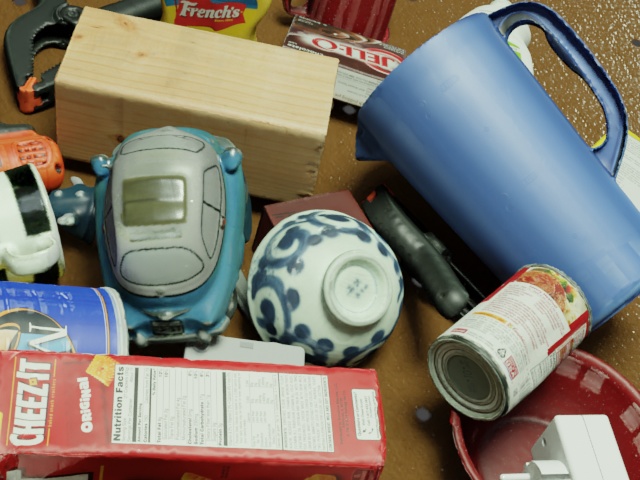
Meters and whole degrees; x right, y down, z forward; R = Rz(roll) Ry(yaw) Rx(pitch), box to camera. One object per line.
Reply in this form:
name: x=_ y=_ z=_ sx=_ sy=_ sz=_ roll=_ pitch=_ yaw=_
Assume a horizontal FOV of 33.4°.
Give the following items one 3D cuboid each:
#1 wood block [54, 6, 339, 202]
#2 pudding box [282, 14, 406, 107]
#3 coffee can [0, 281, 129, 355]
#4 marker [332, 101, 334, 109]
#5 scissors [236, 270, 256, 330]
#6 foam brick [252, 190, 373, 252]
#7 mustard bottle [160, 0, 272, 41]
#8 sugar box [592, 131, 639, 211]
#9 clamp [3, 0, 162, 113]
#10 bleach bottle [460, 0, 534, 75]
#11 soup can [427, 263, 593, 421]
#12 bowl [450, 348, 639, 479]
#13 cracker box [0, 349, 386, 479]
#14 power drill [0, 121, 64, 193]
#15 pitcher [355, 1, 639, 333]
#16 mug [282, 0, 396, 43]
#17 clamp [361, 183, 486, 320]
wood block: x=-0.097 y=-0.104 z=0.848 sx=0.206 sy=0.091 sz=0.090 roll=11 pitch=51 yaw=-3
pudding box: x=0.020 y=-0.160 z=0.970 sx=0.113 sy=0.039 sz=0.090 roll=16 pitch=29 yaw=-1
coffee can: x=-0.201 y=0.075 z=0.662 sx=0.140 sy=0.103 sz=0.103 roll=6 pitch=49 yaw=-27
marker: x=-0.041 y=-0.107 z=0.938 sx=0.120 sy=0.020 sz=0.020 roll=-22 pitch=60 yaw=-30
scissors: x=-0.074 y=-0.017 z=0.854 sx=0.096 sy=0.016 sz=0.202 roll=-31 pitch=64 yaw=-29
foam brick: x=-0.005 y=0.001 z=0.836 sx=0.078 sy=0.051 sz=0.053 roll=-12 pitch=54 yaw=-24
mustard bottle: x=-0.088 y=-0.204 z=0.890 sx=0.096 sy=0.192 sz=0.058 roll=16 pitch=49 yaw=-2
sugar box: x=0.246 y=-0.024 z=0.931 sx=0.093 sy=0.048 sz=0.176 roll=40 pitch=56 yaw=18
clamp: x=-0.209 y=-0.189 z=0.947 sx=0.164 sy=0.036 sz=0.210 roll=12 pitch=51 yaw=-3
bleach bottle: x=0.161 y=-0.145 z=0.998 sx=0.102 sy=0.068 sz=0.250 roll=20 pitch=46 yaw=1
soup can: x=0.130 y=0.070 z=0.731 sx=0.068 sy=0.069 sz=0.102 roll=42 pitch=53 yaw=19
bowl: x=0.162 y=0.151 z=0.754 sx=0.162 sy=0.055 sz=0.162 roll=8 pitch=49 yaw=-9
cracker box: x=-0.083 y=0.142 z=0.623 sx=0.213 sy=0.164 sz=0.072 roll=4 pitch=48 yaw=-12
power drill: x=-0.306 y=-0.103 z=0.816 sx=0.184 sy=0.057 sz=0.188 roll=-11 pitch=70 yaw=-26
pitcher: x=0.157 y=-0.051 z=0.813 sx=0.144 sy=0.149 sz=0.243 roll=-33 pitch=79 yaw=-33
mug: x=0.021 y=-0.237 z=1.021 sx=0.117 sy=0.082 sz=0.093 roll=0 pitch=51 yaw=-16
clamp: x=0.082 y=0.015 z=0.823 sx=0.039 sy=0.120 sz=0.172 roll=-44 pitch=62 yaw=3
